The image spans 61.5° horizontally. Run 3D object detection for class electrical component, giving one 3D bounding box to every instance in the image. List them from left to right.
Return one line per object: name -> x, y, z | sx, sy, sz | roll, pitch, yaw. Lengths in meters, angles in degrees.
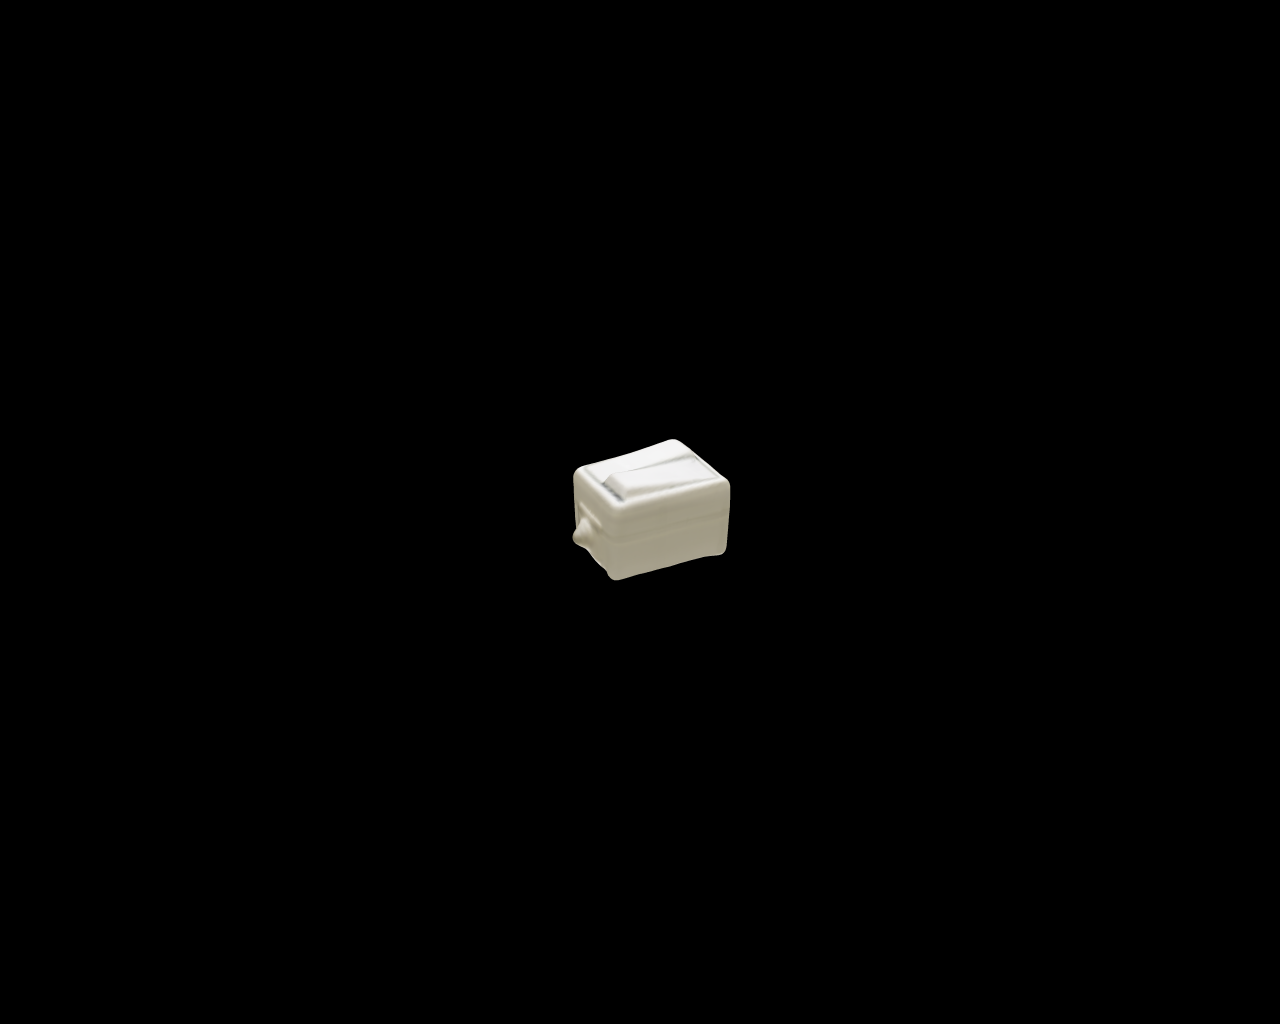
electrical component -> 0.001, -0.003, 0.650 | 0.096, 0.061, 0.062 | -13, 32, -22
